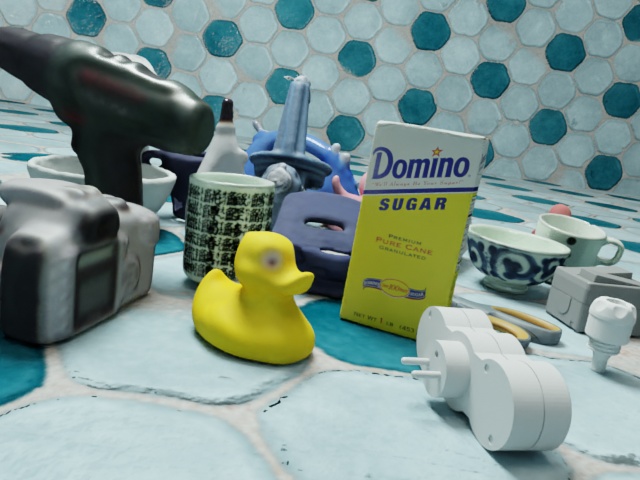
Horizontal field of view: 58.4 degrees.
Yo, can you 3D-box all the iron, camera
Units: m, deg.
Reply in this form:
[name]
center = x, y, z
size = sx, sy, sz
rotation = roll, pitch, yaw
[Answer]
[iron]
center = -0.027, -0.118, 0.980
size = 0.257, 0.141, 0.119
rotation = 14, 14, 23
[camera]
center = -0.213, 0.000, 0.434
size = 0.136, 0.101, 0.143
rotation = 11, 13, 10

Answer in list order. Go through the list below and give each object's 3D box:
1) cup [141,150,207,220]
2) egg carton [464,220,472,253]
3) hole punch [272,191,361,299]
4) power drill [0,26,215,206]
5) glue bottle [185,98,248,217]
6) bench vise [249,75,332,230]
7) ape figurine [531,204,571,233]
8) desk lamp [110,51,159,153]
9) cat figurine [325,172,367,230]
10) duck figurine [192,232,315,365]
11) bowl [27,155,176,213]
[cup]
center = -0.188, -0.075, 0.791
size = 0.118, 0.095, 0.091
rotation = 6, 13, -13
[egg carton]
center = 0.141, -0.007, 0.769
size = 0.107, 0.069, 0.151
rotation = 16, 15, 28
[hole punch]
center = 0.005, 0.002, 0.591
size = 0.108, 0.091, 0.101
rotation = 9, 13, 2
[power drill]
center = -0.217, -0.081, 0.540
size = 0.229, 0.208, 0.076
rotation = 11, 13, 9
[glue bottle]
center = -0.119, -0.084, 0.698
size = 0.078, 0.173, 0.037
rotation = 0, 16, -34
[bench vise]
center = -0.030, -0.116, 0.791
size = 0.122, 0.220, 0.207
rotation = 5, 13, -16
[ape figurine]
center = 0.363, -0.009, 0.877
size = 0.077, 0.092, 0.076
rotation = 20, 17, 40
[desk lamp]
center = -0.274, -0.153, 0.802
size = 0.118, 0.213, 0.203
rotation = 6, 13, -12
[cat figurine]
center = 0.070, -0.070, 0.890
size = 0.128, 0.118, 0.067
rotation = 3, 14, -25
[duck figurine]
center = -0.047, 0.035, 0.426
size = 0.104, 0.086, 0.078
rotation = 17, 15, 33
[bowl]
center = -0.260, -0.053, 0.689
size = 0.167, 0.075, 0.167
rotation = 8, 13, -2
